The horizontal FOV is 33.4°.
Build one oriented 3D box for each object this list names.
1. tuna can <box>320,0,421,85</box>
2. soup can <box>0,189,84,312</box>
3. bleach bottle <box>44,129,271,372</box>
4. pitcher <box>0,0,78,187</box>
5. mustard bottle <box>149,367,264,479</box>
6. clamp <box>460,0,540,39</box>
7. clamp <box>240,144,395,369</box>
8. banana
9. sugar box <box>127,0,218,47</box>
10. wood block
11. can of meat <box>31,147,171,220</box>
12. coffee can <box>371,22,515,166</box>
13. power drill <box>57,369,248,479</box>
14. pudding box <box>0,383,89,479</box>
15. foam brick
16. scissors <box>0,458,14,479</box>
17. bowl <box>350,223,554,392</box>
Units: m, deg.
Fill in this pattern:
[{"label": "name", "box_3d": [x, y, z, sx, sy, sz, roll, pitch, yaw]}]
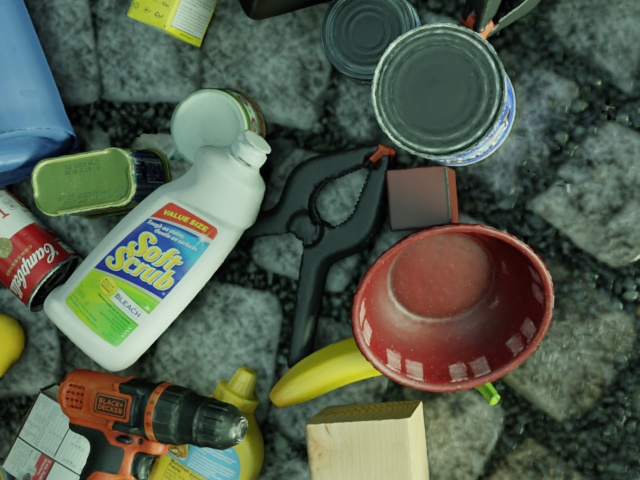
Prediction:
[{"label": "tuna can", "box_3d": [0.044, -0.179, 0.928, 0.086, 0.033, 0.086, 0, 91, 13]}, {"label": "soup can", "box_3d": [-0.280, 0.009, 0.992, 0.102, 0.068, 0.068, 41, 100, 9]}, {"label": "bleach bottle", "box_3d": [-0.134, -0.001, 0.932, 0.102, 0.068, 0.251, 43, 113, 4]}, {"label": "pitcher", "box_3d": [-0.320, -0.175, 0.948, 0.145, 0.149, 0.243, -18, 79, -14]}, {"label": "mustard bottle", "box_3d": [-0.104, 0.202, 0.963, 0.096, 0.058, 0.192, 28, 98, 18]}, {"label": "clamp", "box_3d": [0.174, -0.240, 0.860, 0.171, 0.120, 0.039, -47, 51, 12]}, {"label": "clamp", "box_3d": [-0.006, 0.001, 0.944, 0.210, 0.036, 0.164, -39, 84, 14]}, {"label": "banana", "box_3d": [0.054, 0.109, 0.923, 0.198, 0.069, 0.037, -4, 134, 12]}, {"label": "sugar box", "box_3d": [-0.103, -0.263, 0.929, 0.048, 0.093, 0.176, 22, 96, 11]}, {"label": "wood block", "box_3d": [0.048, 0.249, 0.914, 0.091, 0.090, 0.206, -6, 90, 13]}, {"label": "can of meat", "box_3d": [-0.197, -0.051, 0.962, 0.102, 0.084, 0.057, -9, 90, 13]}, {"label": "coffee can", "box_3d": [0.103, -0.114, 0.862, 0.103, 0.140, 0.103, 0, 92, 13]}, {"label": "power drill", "box_3d": [-0.156, 0.214, 0.924, 0.185, 0.057, 0.187, 8, 86, 26]}, {"label": "pudding box", "box_3d": [-0.231, 0.202, 1.003, 0.113, 0.039, 0.090, 29, 96, 8]}, {"label": "foam brick", "box_3d": [0.087, -0.035, 0.901, 0.053, 0.078, 0.051, -5, 90, 11]}, {"label": "scissors", "box_3d": [-0.343, 0.294, 1.043, 0.202, 0.016, 0.096, -42, 81, 11]}, {"label": "bowl", "box_3d": [0.103, 0.044, 0.861, 0.162, 0.055, 0.162, -2, 121, -3]}]
